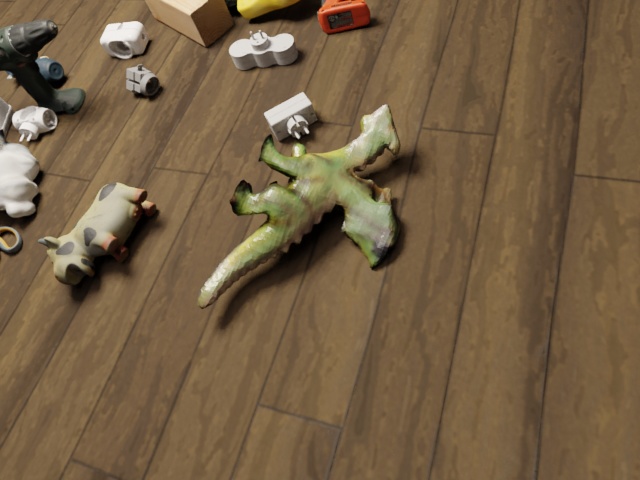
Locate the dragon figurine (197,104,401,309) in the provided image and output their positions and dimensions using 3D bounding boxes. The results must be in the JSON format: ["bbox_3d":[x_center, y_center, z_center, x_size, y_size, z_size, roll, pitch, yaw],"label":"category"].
[{"bbox_3d":[0.002,-0.040,0.798,0.244,0.120,0.415,21,76,16],"label":"dragon figurine"}]

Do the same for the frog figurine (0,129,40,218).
[{"bbox_3d":[-0.607,-0.113,1.005,0.159,0.121,0.140,48,52,-7],"label":"frog figurine"}]
